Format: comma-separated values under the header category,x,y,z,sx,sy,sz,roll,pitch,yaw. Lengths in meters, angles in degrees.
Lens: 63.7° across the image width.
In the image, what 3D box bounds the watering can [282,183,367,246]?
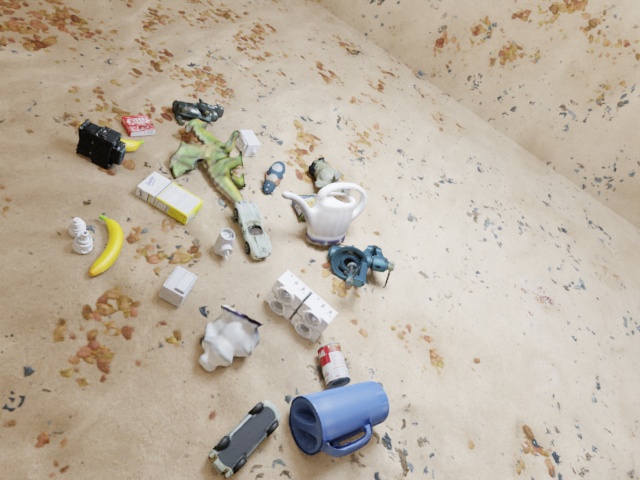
category,x,y,z,sx,sy,sz,roll,pitch,yaw
watering can,0.005,-0.084,1.664,0.349,0.220,0.106,-7,35,-35

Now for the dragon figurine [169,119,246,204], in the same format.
category,x,y,z,sx,sy,sz,roll,pitch,yaw
dragon figurine,-0.366,-0.235,1.682,0.243,0.120,0.418,-3,64,-13

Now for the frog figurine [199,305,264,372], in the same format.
category,x,y,z,sx,sy,sz,roll,pitch,yaw
frog figurine,-0.230,0.257,1.291,0.136,0.122,0.161,31,76,-15
